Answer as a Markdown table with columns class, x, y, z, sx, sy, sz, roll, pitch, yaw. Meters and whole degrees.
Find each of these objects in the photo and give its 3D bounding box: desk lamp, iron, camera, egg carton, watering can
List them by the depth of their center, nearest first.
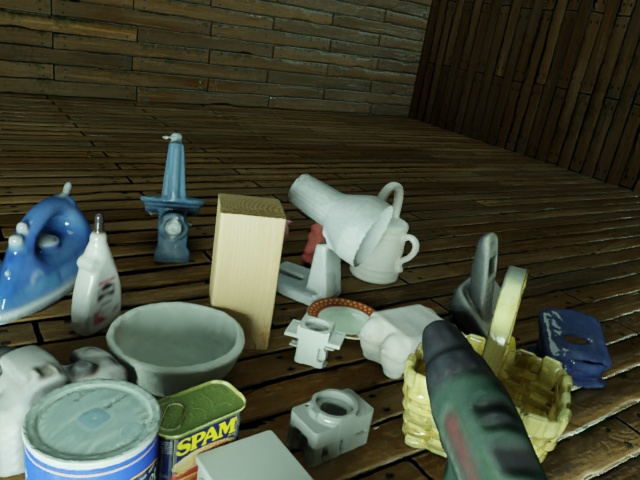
| class | x | y | z | sx | sy | sz | roll | pitch | yaw |
| --- | --- | --- | --- | --- | --- | --- | --- | --- | --- |
| camera | -0.302 | 0.154 | 0.616 | 0.136 | 0.101 | 0.144 | 23 | 25 | 33 |
| egg carton | 0.136 | 0.150 | 0.863 | 0.151 | 0.069 | 0.107 | -6 | 26 | -35 |
| iron | -0.431 | 0.008 | 0.884 | 0.118 | 0.141 | 0.258 | 8 | 21 | -4 |
| desk lamp | 0.009 | 0.004 | 0.986 | 0.202 | 0.213 | 0.118 | 18 | 23 | 22 |
| watering can | 0.116 | -0.023 | 1.128 | 0.172 | 0.194 | 0.101 | 14 | 21 | 12 |

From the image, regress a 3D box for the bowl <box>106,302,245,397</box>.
| class | x | y | z | sx | sy | sz | roll | pitch | yaw |
| --- | --- | --- | --- | --- | --- | --- | --- | --- | --- |
| bowl | -0.181 | 0.148 | 0.723 | 0.167 | 0.075 | 0.167 | 8 | 21 | -3 |

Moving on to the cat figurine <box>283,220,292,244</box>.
| class | x | y | z | sx | sy | sz | roll | pitch | yaw |
| --- | --- | --- | --- | --- | --- | --- | --- | --- | --- |
| cat figurine | -0.114 | -0.006 | 1.091 | 0.128 | 0.118 | 0.067 | 3 | 22 | -17 |

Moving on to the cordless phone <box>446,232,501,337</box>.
| class | x | y | z | sx | sy | sz | roll | pitch | yaw |
| --- | --- | --- | --- | --- | --- | --- | --- | --- | --- |
| cordless phone | 0.287 | 0.070 | 0.974 | 0.093 | 0.185 | 0.148 | 20 | 23 | 26 |

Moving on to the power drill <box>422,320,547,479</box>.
| class | x | y | z | sx | sy | sz | roll | pitch | yaw |
| --- | --- | --- | --- | --- | --- | --- | --- | --- | --- |
| power drill | 0.120 | 0.211 | 0.502 | 0.076 | 0.208 | 0.229 | 4 | 21 | -14 |

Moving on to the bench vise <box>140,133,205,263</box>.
| class | x | y | z | sx | sy | sz | roll | pitch | yaw |
| --- | --- | --- | --- | --- | --- | --- | --- | --- | --- |
| bench vise | -0.262 | -0.079 | 1.073 | 0.122 | 0.220 | 0.206 | -5 | 25 | -33 |

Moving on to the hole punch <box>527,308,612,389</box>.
| class | x | y | z | sx | sy | sz | roll | pitch | yaw |
| --- | --- | --- | --- | --- | --- | --- | --- | --- | --- |
| hole punch | 0.396 | 0.168 | 0.899 | 0.108 | 0.091 | 0.101 | 8 | 21 | -3 |

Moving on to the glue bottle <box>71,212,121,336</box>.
| class | x | y | z | sx | sy | sz | roll | pitch | yaw |
| --- | --- | --- | --- | --- | --- | --- | --- | --- | --- |
| glue bottle | -0.310 | 0.044 | 0.799 | 0.037 | 0.173 | 0.078 | 14 | 21 | 13 |

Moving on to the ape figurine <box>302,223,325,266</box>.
| class | x | y | z | sx | sy | sz | roll | pitch | yaw |
| --- | --- | --- | --- | --- | --- | --- | --- | --- | --- |
| ape figurine | -0.004 | 0.007 | 1.142 | 0.076 | 0.092 | 0.078 | 22 | 24 | 30 |

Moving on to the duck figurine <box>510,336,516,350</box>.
| class | x | y | z | sx | sy | sz | roll | pitch | yaw |
| --- | --- | --- | --- | --- | --- | --- | --- | --- | --- |
| duck figurine | 0.259 | 0.175 | 0.828 | 0.105 | 0.086 | 0.077 | -2 | 23 | -27 |
